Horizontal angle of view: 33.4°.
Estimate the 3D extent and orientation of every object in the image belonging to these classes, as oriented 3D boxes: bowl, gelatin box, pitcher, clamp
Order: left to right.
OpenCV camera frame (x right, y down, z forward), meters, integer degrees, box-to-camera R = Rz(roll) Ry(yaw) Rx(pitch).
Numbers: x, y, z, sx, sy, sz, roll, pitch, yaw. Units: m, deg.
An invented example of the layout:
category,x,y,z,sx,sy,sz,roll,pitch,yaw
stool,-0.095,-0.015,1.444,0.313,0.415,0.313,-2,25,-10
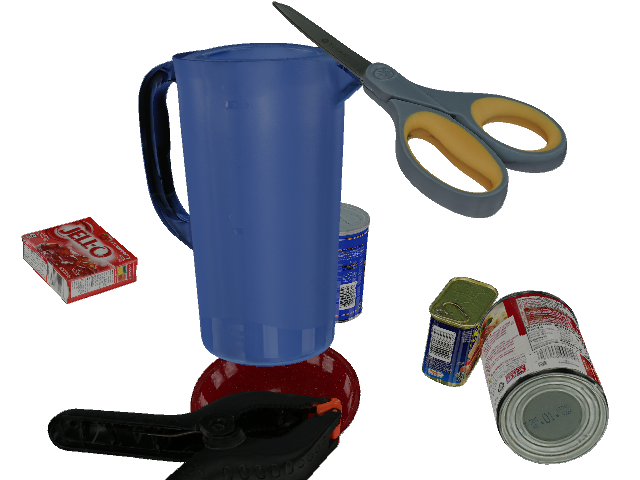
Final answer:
category,x,y,z,sx,sy,sz,roll,pitch,yaw
gelatin box,-0.224,0.016,0.988,0.073,0.030,0.089,-18,40,-36
clamp,-0.060,0.126,0.603,0.171,0.039,0.120,-7,34,-18
pitcher,-0.054,-0.032,0.837,0.144,0.243,0.149,-7,16,-22
bowl,-0.040,0.166,1.017,0.162,0.055,0.162,-5,37,3

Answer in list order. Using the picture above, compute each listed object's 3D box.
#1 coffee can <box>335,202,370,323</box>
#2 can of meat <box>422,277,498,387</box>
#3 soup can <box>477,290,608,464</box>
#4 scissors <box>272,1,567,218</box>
category,x,y,z,sx,sy,sz,roll,pitch,yaw
coffee can,0.013,0.029,1.478,0.103,0.140,0.103,3,24,-2
can of meat,0.153,0.102,1.187,0.057,0.084,0.102,18,30,19
soup can,0.138,0.084,0.673,0.068,0.068,0.102,0,24,2
scissors,0.053,-0.082,0.565,0.096,0.016,0.202,-12,45,-19
